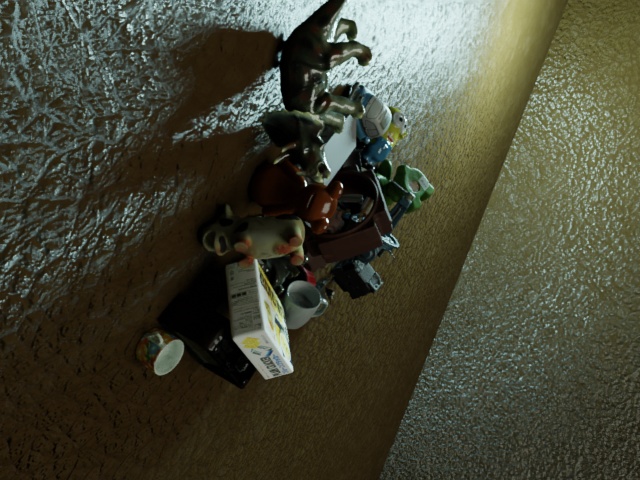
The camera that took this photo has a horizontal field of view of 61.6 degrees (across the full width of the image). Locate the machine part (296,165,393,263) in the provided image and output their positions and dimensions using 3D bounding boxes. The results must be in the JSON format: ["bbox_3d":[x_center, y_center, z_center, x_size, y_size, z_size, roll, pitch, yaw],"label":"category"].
[{"bbox_3d":[0.049,-0.062,1.209,0.087,0.202,0.201,64,11,-51],"label":"machine part"}]

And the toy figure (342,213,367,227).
[{"bbox_3d":[0.105,-0.051,1.516,0.154,0.064,0.057,-14,111,-57],"label":"toy figure"}]

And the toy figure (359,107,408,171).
[{"bbox_3d":[0.157,-0.269,1.413,0.180,0.089,0.082,-54,159,-3],"label":"toy figure"}]

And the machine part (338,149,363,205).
[{"bbox_3d":[0.075,-0.160,1.336,0.039,0.084,0.138,-6,101,-84],"label":"machine part"}]

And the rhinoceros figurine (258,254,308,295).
[{"bbox_3d":[-0.101,0.055,1.173,0.073,0.112,0.190,-45,177,26],"label":"rhinoceros figurine"}]

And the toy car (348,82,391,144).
[{"bbox_3d":[0.120,-0.300,1.290,0.109,0.103,0.161,-61,155,-12],"label":"toy car"}]

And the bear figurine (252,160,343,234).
[{"bbox_3d":[-0.035,-0.086,1.074,0.132,0.196,0.120,10,99,-65],"label":"bear figurine"}]

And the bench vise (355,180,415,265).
[{"bbox_3d":[0.170,-0.031,1.421,0.240,0.129,0.223,-53,168,17],"label":"bench vise"}]

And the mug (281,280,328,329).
[{"bbox_3d":[-0.044,0.155,1.229,0.109,0.081,0.107,6,137,-28],"label":"mug"}]

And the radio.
[{"bbox_3d":[-0.210,0.207,1.066,0.073,0.131,0.229,-56,152,-23],"label":"radio"}]

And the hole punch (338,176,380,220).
[{"bbox_3d":[0.087,-0.133,1.408,0.142,0.092,0.116,-64,-176,-8],"label":"hole punch"}]

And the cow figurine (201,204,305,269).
[{"bbox_3d":[-0.125,-0.012,0.998,0.127,0.195,0.085,-89,173,-51],"label":"cow figurine"}]

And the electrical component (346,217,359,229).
[{"bbox_3d":[0.081,-0.029,1.403,0.063,0.021,0.094,-63,168,10],"label":"electrical component"}]

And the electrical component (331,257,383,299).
[{"bbox_3d":[0.100,0.109,1.560,0.058,0.115,0.134,-43,-171,-36],"label":"electrical component"}]

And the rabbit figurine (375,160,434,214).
[{"bbox_3d":[0.212,-0.145,1.561,0.159,0.170,0.121,48,59,-17],"label":"rabbit figurine"}]

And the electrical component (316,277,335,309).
[{"bbox_3d":[0.001,0.162,1.519,0.102,0.045,0.078,-38,144,-44],"label":"electrical component"}]

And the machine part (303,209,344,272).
[{"bbox_3d":[-0.003,-0.004,1.362,0.179,0.056,0.179,-43,147,-38],"label":"machine part"}]

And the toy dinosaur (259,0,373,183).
[{"bbox_3d":[-0.012,-0.315,1.011,0.192,0.131,0.404,-3,102,-29],"label":"toy dinosaur"}]
